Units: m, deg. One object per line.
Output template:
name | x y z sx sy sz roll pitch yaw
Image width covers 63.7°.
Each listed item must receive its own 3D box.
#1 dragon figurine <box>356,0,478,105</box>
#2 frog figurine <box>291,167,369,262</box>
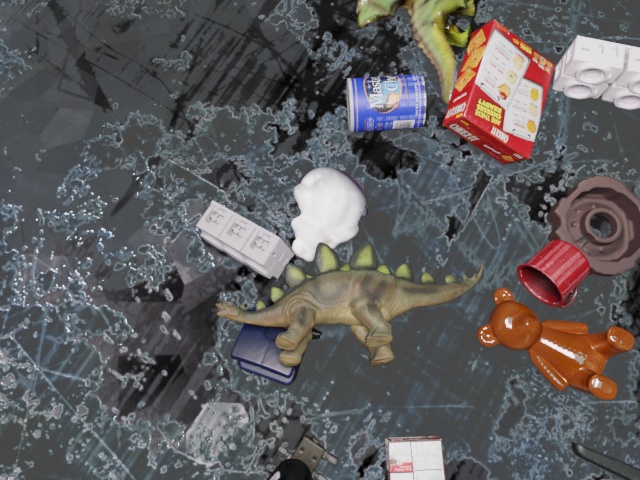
dragon figurine | 0.192 -0.465 1.062 0.243 0.120 0.416 7 71 22
frog figurine | 0.003 -0.046 0.914 0.137 0.121 0.161 46 68 -6
